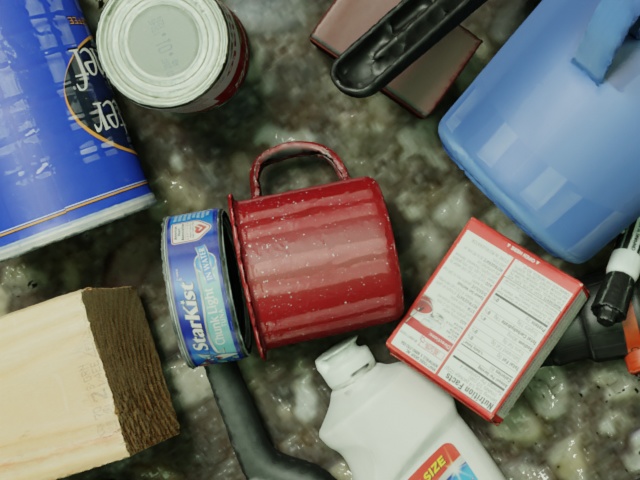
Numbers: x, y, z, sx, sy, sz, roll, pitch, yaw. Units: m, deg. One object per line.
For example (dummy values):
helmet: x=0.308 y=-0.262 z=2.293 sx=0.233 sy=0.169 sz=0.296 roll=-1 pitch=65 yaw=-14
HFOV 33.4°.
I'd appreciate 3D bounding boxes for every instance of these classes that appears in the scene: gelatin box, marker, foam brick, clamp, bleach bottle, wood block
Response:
gelatin box: x=0.090 y=0.044 z=0.581 sx=0.073 sy=0.030 sz=0.089 roll=34 pitch=89 yaw=26
marker: x=0.172 y=-0.005 z=0.579 sx=0.020 sy=0.020 sz=0.121 roll=28 pitch=64 yaw=-2
foam brick: x=0.040 y=-0.108 z=0.586 sx=0.078 sy=0.053 sz=0.051 roll=34 pitch=96 yaw=-3
clamp: x=0.100 y=-0.161 z=0.513 sx=0.036 sy=0.209 sz=0.165 roll=45 pitch=140 yaw=22
bleach bottle: x=0.068 y=0.172 z=0.612 sx=0.102 sy=0.068 sz=0.251 roll=-32 pitch=93 yaw=-1
wood block: x=-0.195 y=0.099 z=0.585 sx=0.206 sy=0.090 sz=0.090 roll=-18 pitch=86 yaw=9
clamp: x=-0.036 y=0.142 z=0.625 sx=0.171 sy=0.039 sz=0.120 roll=29 pitch=100 yaw=0

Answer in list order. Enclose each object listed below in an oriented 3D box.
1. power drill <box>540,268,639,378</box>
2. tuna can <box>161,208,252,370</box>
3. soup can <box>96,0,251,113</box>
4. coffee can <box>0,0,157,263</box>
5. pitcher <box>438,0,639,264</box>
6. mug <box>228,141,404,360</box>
power drill: x=0.195 y=0.098 z=0.571 sx=0.184 sy=0.057 sz=0.187 roll=-16 pitch=72 yaw=12
tuna can: x=-0.062 y=0.026 z=0.588 sx=0.034 sy=0.086 sz=0.086 roll=-10 pitch=96 yaw=1
soup can: x=-0.075 y=-0.102 z=0.565 sx=0.068 sy=0.102 sz=0.068 roll=0 pitch=96 yaw=2
coffee can: x=-0.160 y=-0.067 z=0.572 sx=0.103 sy=0.103 sz=0.140 roll=-20 pitch=95 yaw=4
pitcher: x=0.174 y=-0.107 z=0.531 sx=0.149 sy=0.145 sz=0.243 roll=38 pitch=104 yaw=-26
mug: x=-0.004 y=0.001 z=0.587 sx=0.081 sy=0.093 sz=0.117 roll=-12 pitch=73 yaw=-2
